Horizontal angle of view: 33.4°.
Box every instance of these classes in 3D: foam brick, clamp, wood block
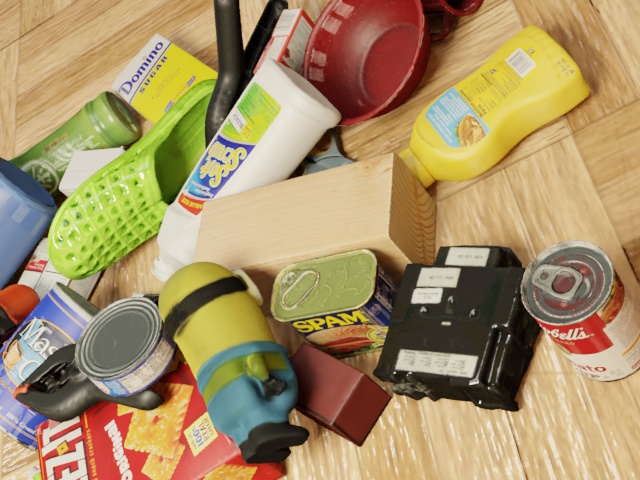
[{"bbox_3d":[0.009,0.131,0.905,0.078,0.053,0.051,22,74,42],"label":"foam brick"},{"bbox_3d":[-0.090,-0.167,1.123,0.036,0.164,0.210,15,95,17],"label":"clamp"},{"bbox_3d":[-0.006,0.001,0.982,0.206,0.090,0.091,-13,53,28],"label":"wood block"},{"bbox_3d":[-0.206,0.114,0.987,0.172,0.039,0.120,-12,42,24],"label":"clamp"}]

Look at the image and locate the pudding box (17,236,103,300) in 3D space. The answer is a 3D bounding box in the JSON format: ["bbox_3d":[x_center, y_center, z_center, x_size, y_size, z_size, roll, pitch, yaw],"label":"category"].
[{"bbox_3d":[-0.297,0.054,1.194,0.090,0.039,0.113,7,66,39],"label":"pudding box"}]

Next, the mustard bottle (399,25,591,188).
[{"bbox_3d":[0.143,-0.108,0.972,0.192,0.058,0.096,-37,44,8],"label":"mustard bottle"}]

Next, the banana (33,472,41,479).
[{"bbox_3d":[-0.290,0.317,0.996,0.070,0.037,0.198,34,89,33],"label":"banana"}]

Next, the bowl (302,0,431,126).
[{"bbox_3d":[0.057,-0.185,1.074,0.162,0.055,0.162,-16,67,42],"label":"bowl"}]

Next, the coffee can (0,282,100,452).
[{"bbox_3d":[-0.271,0.128,1.075,0.140,0.102,0.103,-51,45,-5],"label":"coffee can"}]

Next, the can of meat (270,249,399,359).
[{"bbox_3d":[0.023,0.058,0.924,0.102,0.083,0.057,-13,53,29],"label":"can of meat"}]

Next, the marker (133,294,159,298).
[{"bbox_3d":[-0.144,0.064,1.088,0.121,0.020,0.020,-2,59,35],"label":"marker"}]

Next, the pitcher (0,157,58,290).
[{"bbox_3d":[-0.412,0.023,1.222,0.243,0.144,0.149,-50,51,5],"label":"pitcher"}]

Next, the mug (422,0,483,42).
[{"bbox_3d":[0.114,-0.262,1.094,0.082,0.093,0.117,7,101,44],"label":"mug"}]

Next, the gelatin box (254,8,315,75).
[{"bbox_3d":[-0.027,-0.191,1.146,0.030,0.073,0.089,6,64,37],"label":"gelatin box"}]

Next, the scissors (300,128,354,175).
[{"bbox_3d":[0.013,-0.058,1.063,0.096,0.016,0.202,-45,44,3],"label":"scissors"}]

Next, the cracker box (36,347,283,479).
[{"bbox_3d":[-0.153,0.190,0.967,0.214,0.072,0.164,-34,45,13],"label":"cracker box"}]

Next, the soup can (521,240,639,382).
[{"bbox_3d":[0.198,0.054,0.785,0.069,0.102,0.068,-19,50,24],"label":"soup can"}]

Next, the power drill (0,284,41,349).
[{"bbox_3d":[-0.380,0.138,1.095,0.057,0.184,0.188,43,114,4],"label":"power drill"}]

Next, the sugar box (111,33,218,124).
[{"bbox_3d":[-0.174,-0.177,1.263,0.093,0.048,0.176,-49,46,-3],"label":"sugar box"}]

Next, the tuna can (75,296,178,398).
[{"bbox_3d":[-0.168,0.093,0.930,0.086,0.033,0.086,-16,46,17],"label":"tuna can"}]

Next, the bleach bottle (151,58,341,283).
[{"bbox_3d":[-0.088,-0.055,1.077,0.251,0.068,0.103,-53,43,13],"label":"bleach bottle"}]
